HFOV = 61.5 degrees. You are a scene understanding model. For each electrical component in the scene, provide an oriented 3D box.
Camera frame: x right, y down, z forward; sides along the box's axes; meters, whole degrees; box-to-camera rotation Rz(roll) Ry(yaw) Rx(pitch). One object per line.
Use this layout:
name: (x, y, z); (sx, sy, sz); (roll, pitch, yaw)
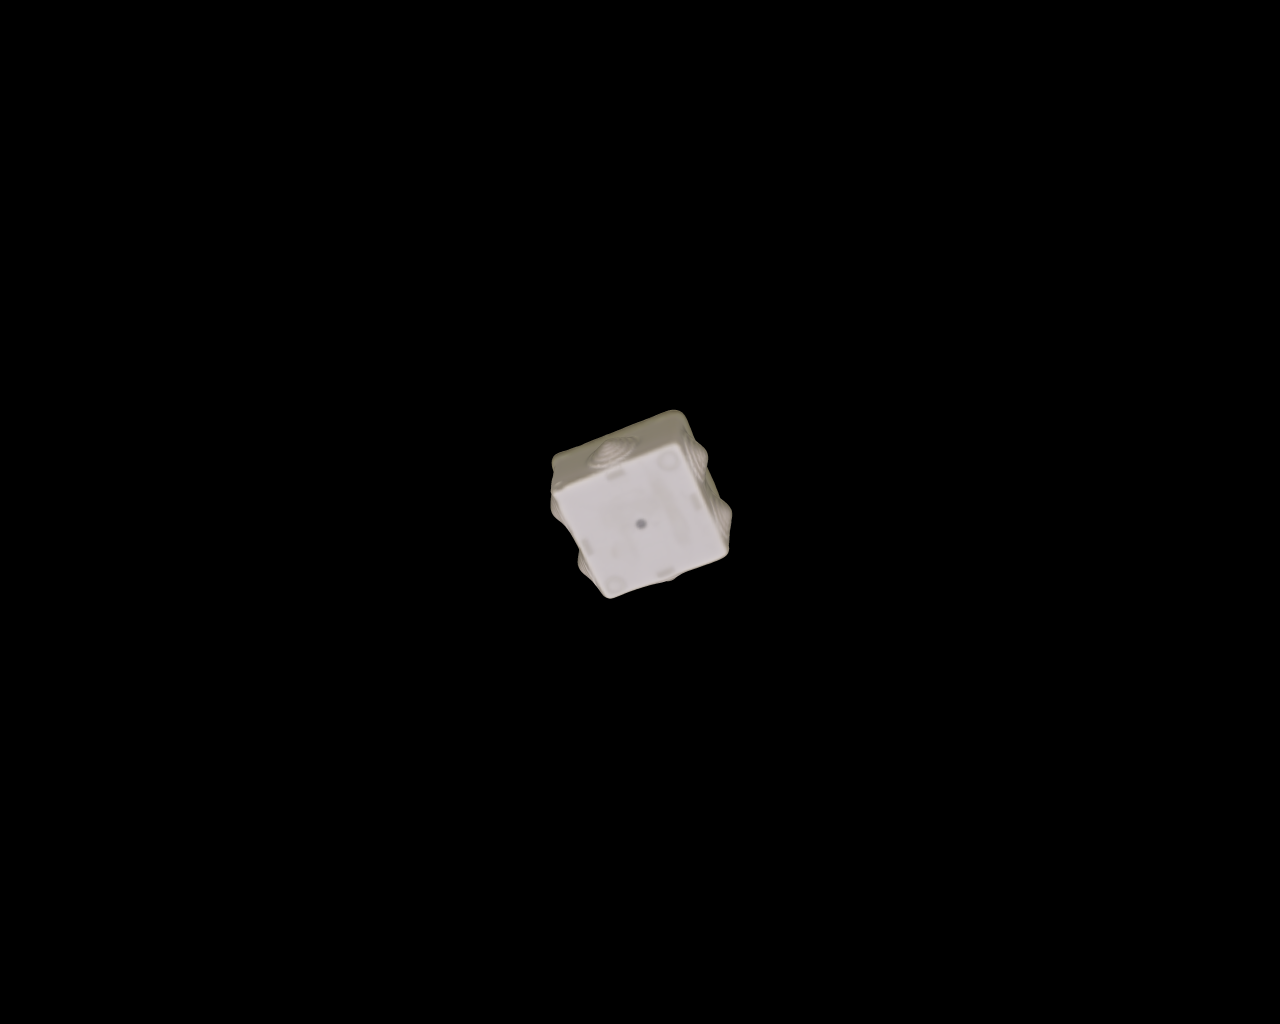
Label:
electrical component: (0.001, -0.003, 0.650); (0.100, 0.099, 0.048); (-20, 24, 9)
